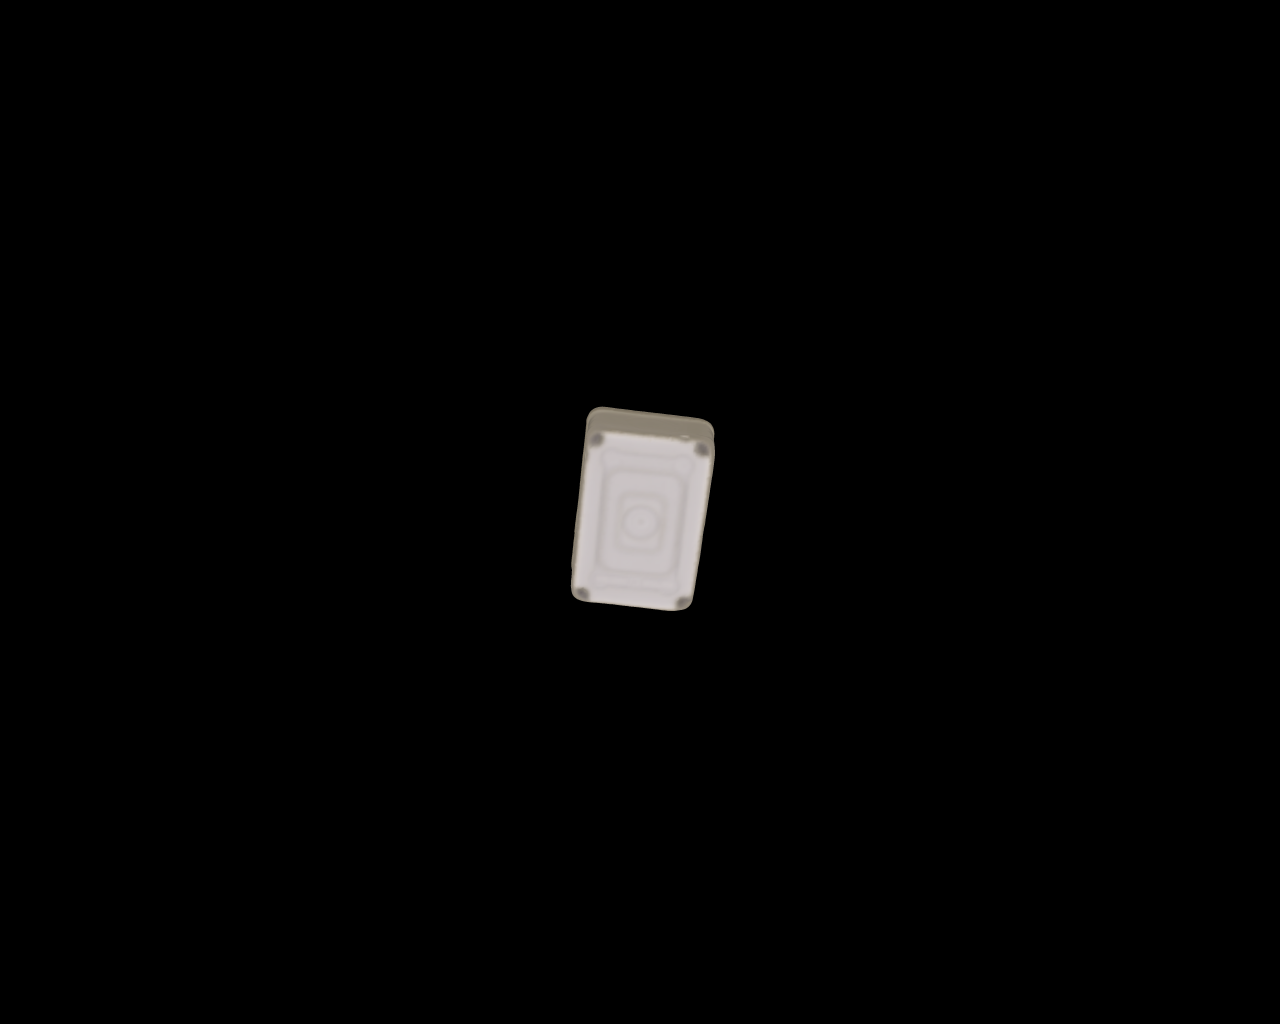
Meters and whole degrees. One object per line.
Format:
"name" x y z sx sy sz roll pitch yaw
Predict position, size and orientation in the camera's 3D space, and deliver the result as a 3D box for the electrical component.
"electrical component" 0.001 -0.003 0.650 0.078 0.113 0.057 7 20 -2
